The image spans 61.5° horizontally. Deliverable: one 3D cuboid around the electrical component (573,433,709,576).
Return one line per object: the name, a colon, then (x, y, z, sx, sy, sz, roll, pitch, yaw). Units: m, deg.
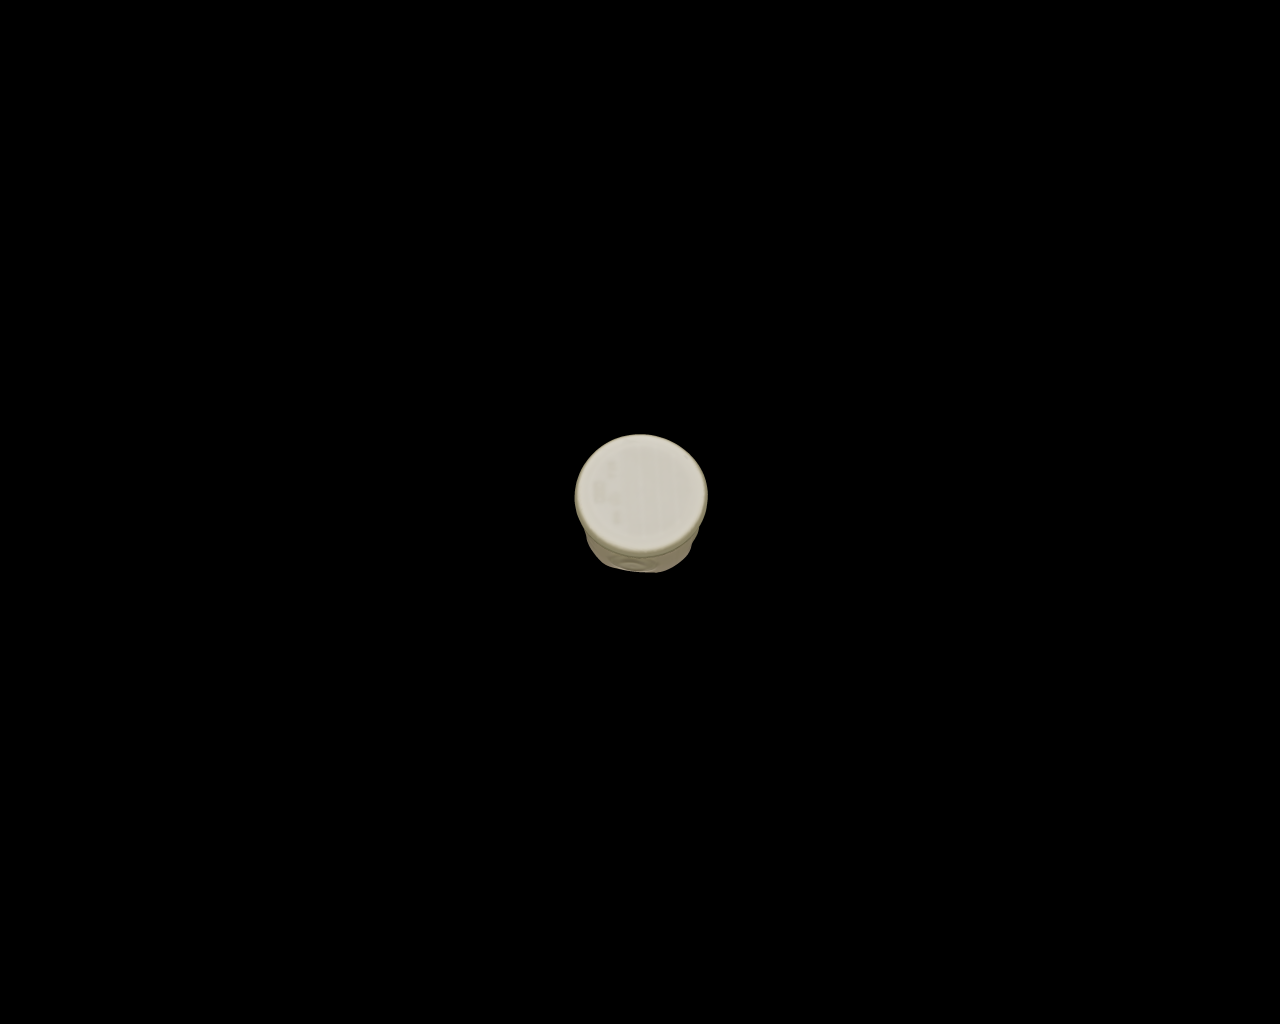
electrical component: (0.001, -0.003, 0.650, 0.080, 0.080, 0.051, 0, -24, 0)
